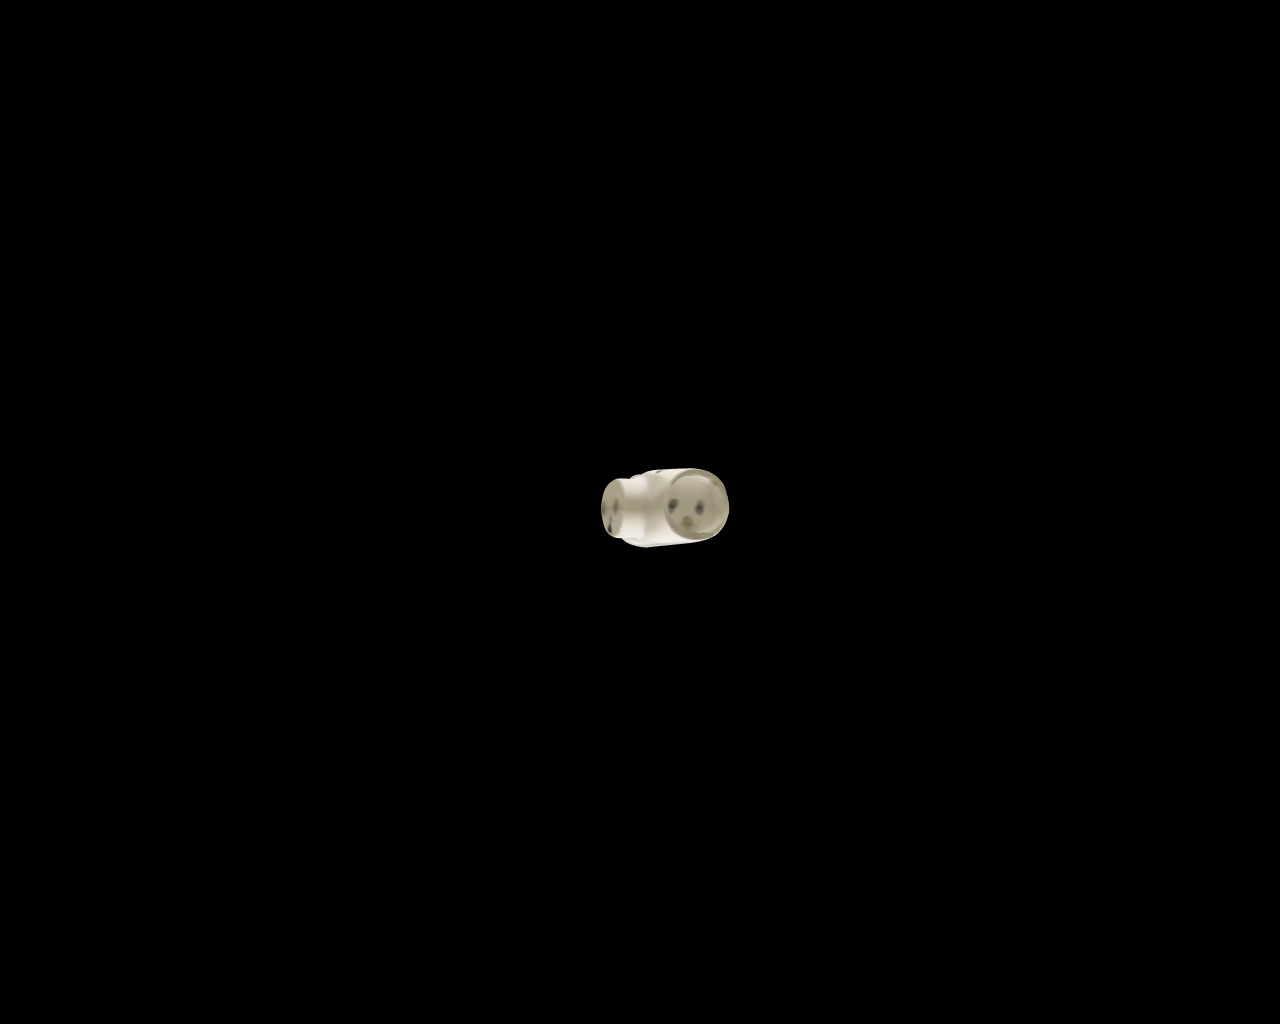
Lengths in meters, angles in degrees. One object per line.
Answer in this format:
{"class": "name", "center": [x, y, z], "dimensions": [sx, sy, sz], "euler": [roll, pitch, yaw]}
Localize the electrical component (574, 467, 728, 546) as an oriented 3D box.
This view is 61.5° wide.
{"class": "electrical component", "center": [0.001, -0.003, 0.650], "dimensions": [0.079, 0.043, 0.077], "euler": [2, -5, -24]}
